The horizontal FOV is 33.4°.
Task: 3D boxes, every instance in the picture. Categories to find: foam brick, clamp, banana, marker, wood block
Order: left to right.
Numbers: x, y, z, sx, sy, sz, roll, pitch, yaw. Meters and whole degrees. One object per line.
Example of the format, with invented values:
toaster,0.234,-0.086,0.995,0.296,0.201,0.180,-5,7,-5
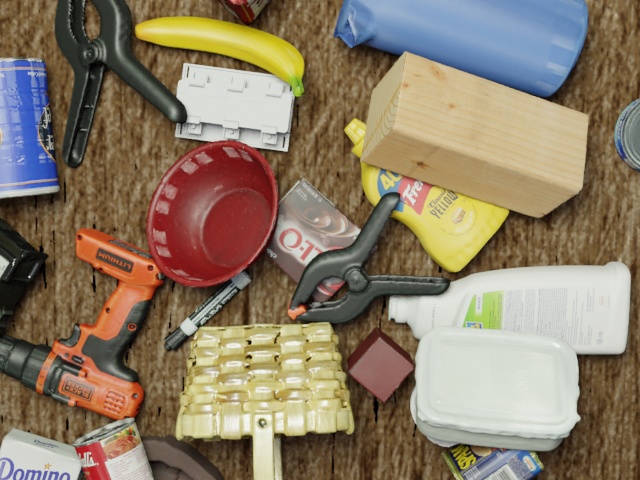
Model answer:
clamp,-0.238,-0.188,1.128,0.165,0.036,0.210,-25,84,27
marker,-0.125,0.078,1.174,0.121,0.020,0.020,-43,94,4
banana,-0.094,-0.205,1.124,0.198,0.069,0.037,20,121,13
clamp,0.048,0.043,1.122,0.171,0.039,0.120,-38,92,13
foam brick,0.065,0.133,1.149,0.051,0.078,0.053,41,94,-2
wood block,0.158,-0.103,1.086,0.206,0.091,0.090,17,67,-14

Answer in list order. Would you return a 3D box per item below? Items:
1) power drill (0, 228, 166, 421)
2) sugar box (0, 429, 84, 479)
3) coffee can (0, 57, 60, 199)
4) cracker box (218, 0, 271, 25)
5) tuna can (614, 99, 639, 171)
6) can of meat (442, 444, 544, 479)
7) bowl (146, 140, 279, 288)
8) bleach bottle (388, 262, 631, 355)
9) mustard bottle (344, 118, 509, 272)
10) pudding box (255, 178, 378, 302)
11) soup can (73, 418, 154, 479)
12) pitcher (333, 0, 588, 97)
power drill,-0.257,0.086,1.158,0.184,0.057,0.188,21,97,1
sugar box,-0.327,0.308,1.183,0.093,0.048,0.176,17,96,-1
coffee can,-0.331,-0.115,1.115,0.103,0.103,0.140,-5,95,1
cracker box,-0.030,-0.321,1.063,0.072,0.164,0.214,42,94,-2
tuna can,0.361,-0.113,1.146,0.086,0.034,0.086,0,95,0
can of meat,0.186,0.239,1.147,0.084,0.102,0.057,-36,96,1
bowl,-0.102,-0.021,1.125,0.162,0.055,0.162,-10,68,26
bleach bottle,0.200,0.070,1.151,0.251,0.068,0.102,2,95,2
mustard bottle,0.103,-0.060,1.140,0.191,0.058,0.096,41,88,-3
pudding box,-0.008,0.001,1.156,0.113,0.039,0.090,43,95,-3
soup can,-0.207,0.245,1.113,0.068,0.068,0.102,-21,93,2
pitcher,0.146,-0.243,1.096,0.242,0.145,0.149,18,107,-5
